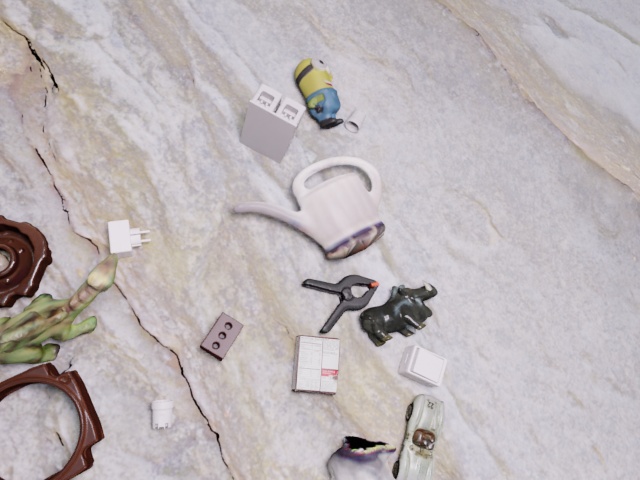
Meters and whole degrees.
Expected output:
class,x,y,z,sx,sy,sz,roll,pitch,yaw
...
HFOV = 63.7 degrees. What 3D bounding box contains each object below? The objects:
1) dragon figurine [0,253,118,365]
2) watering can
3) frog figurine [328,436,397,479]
class,x,y,z,sx,sy,sz,roll,pitch,yaw
dragon figurine,-0.508,0.162,0.854,0.416,0.240,0.122,-40,92,-24
watering can,0.003,-0.057,1.131,0.350,0.102,0.226,-25,81,-21
frog figurine,0.083,0.469,0.975,0.137,0.122,0.161,-4,81,18
